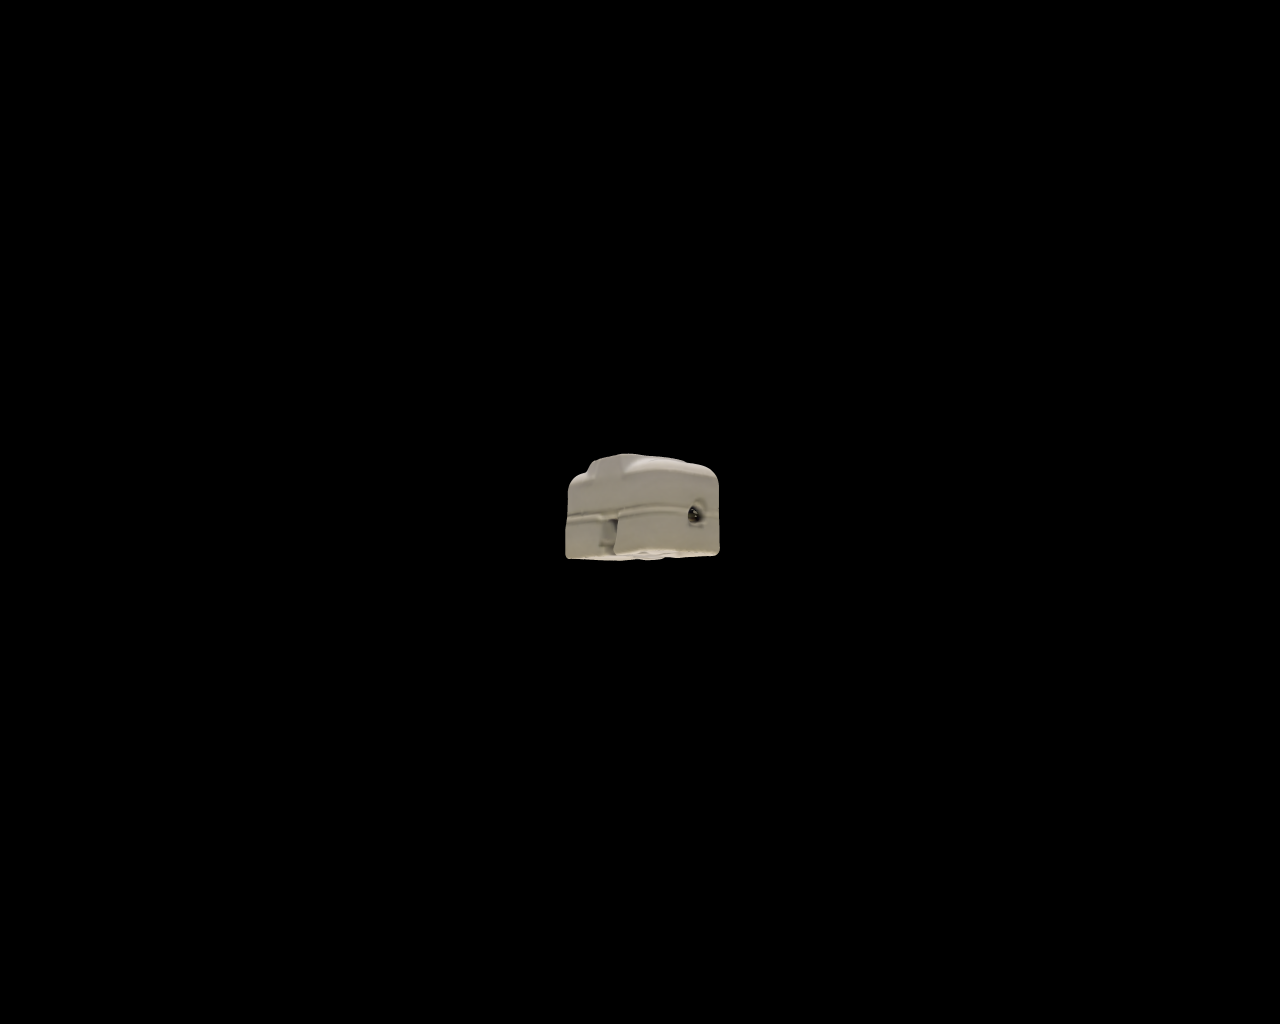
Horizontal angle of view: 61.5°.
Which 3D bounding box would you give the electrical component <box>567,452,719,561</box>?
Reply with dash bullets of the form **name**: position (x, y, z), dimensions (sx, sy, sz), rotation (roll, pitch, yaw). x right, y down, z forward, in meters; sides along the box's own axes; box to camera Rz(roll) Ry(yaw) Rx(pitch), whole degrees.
- **electrical component**: position (0.001, -0.003, 0.650), dimensions (0.054, 0.059, 0.095), rotation (6, -9, -43)
